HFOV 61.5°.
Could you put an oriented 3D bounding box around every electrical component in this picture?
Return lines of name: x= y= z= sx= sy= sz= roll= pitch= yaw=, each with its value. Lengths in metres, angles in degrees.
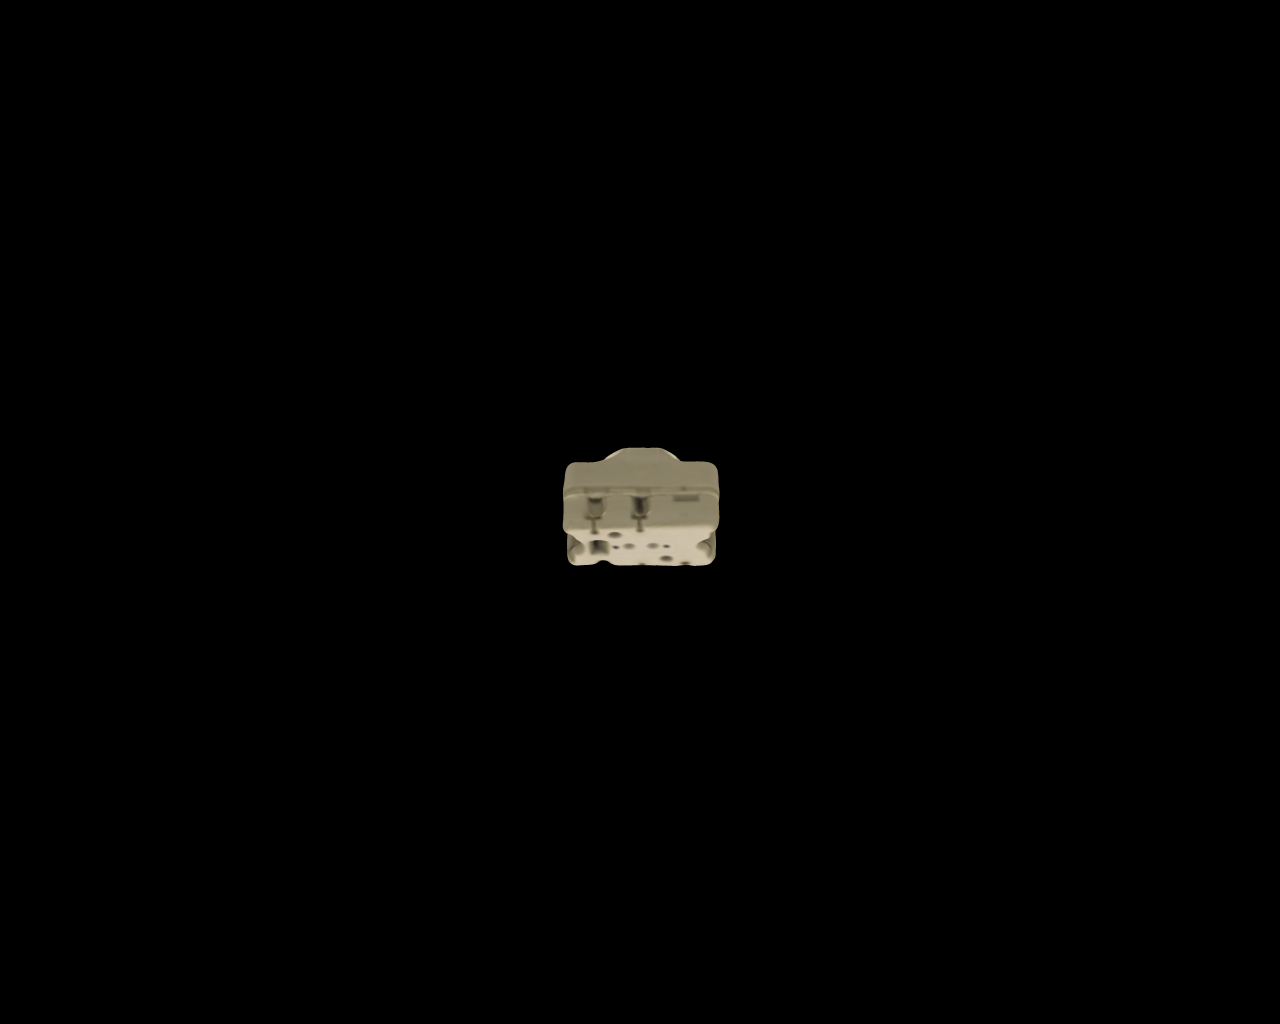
electrical component: x=0.001 y=-0.003 z=0.650 sx=0.089 sy=0.056 sz=0.050 roll=0 pitch=-32 yaw=0
